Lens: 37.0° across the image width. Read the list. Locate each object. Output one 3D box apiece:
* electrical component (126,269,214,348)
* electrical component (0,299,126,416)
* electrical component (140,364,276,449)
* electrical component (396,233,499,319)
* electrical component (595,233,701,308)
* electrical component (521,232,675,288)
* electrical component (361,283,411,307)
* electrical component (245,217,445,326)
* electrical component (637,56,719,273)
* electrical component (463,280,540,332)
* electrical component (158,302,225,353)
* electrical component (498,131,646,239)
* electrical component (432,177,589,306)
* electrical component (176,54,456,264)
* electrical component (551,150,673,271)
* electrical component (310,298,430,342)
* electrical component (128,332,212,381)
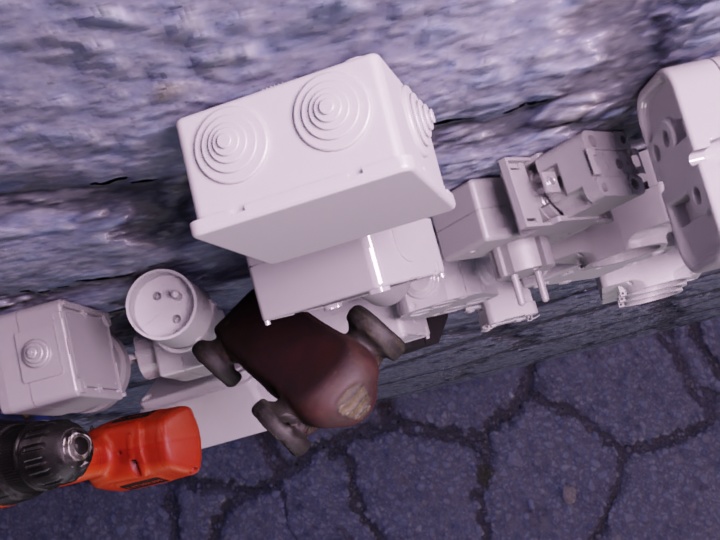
[{"bbox_3d":[-0.118,0.027,0.684,0.043,0.043,0.081,-14,170,0],"label":"electrical component"},{"bbox_3d":[-0.200,0.058,0.689,0.061,0.061,0.096,-15,170,5],"label":"electrical component"},{"bbox_3d":[-0.111,0.094,0.897,0.109,0.056,0.108,-18,-159,21],"label":"electrical component"},{"bbox_3d":[0.058,0.002,0.769,0.080,0.051,0.080,-14,170,-2],"label":"electrical component"},{"bbox_3d":[0.250,-0.009,0.940,0.089,0.061,0.150,-16,170,10],"label":"electrical component"},{"bbox_3d":[0.170,-0.023,0.794,0.100,0.048,0.100,-7,167,-37],"label":"electrical component"},{"bbox_3d":[0.000,0.000,0.711,0.044,0.044,0.065,-20,164,30],"label":"electrical component"},{"bbox_3d":[-0.016,-0.012,0.560,0.096,0.061,0.062,-17,177,36],"label":"electrical component"},{"bbox_3d":[0.178,-0.053,0.512,0.059,0.095,0.053,-13,170,-6],"label":"electrical component"},{"bbox_3d":[0.115,0.015,0.882,0.081,0.063,0.042,-13,171,-8],"label":"electrical component"},{"bbox_3d":[-0.119,0.037,0.752,0.040,0.040,0.046,-17,175,14],"label":"electrical component"},{"bbox_3d":[0.121,-0.049,0.608,0.081,0.042,0.064,-6,163,-41],"label":"electrical component"},{"bbox_3d":[0.096,-0.015,0.656,0.083,0.075,0.047,-8,168,-31],"label":"electrical component"},{"bbox_3d":[-0.016,-0.042,0.433,0.100,0.048,0.100,-16,169,13],"label":"electrical component"},{"bbox_3d":[0.165,-0.035,0.699,0.089,0.055,0.050,-21,168,32],"label":"electrical component"},{"bbox_3d":[-0.004,0.035,0.834,0.096,0.061,0.062,-18,168,20],"label":"electrical component"},{"bbox_3d":[-0.147,0.060,0.813,0.077,0.047,0.065,-15,170,4],"label":"electrical component"}]
